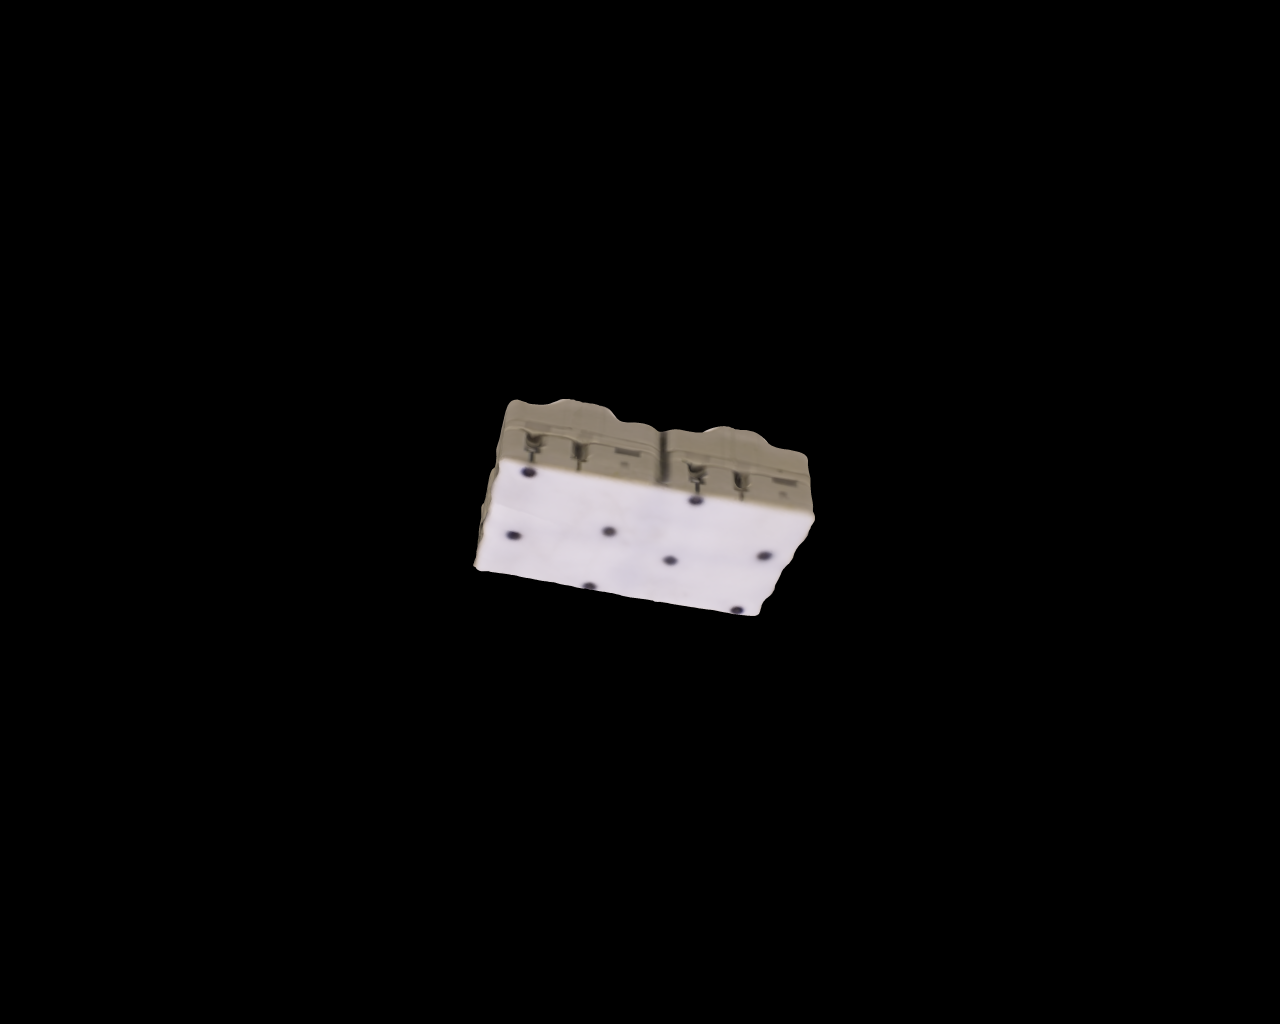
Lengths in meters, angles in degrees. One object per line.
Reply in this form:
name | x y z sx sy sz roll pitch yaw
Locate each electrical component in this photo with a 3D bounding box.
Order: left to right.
electrical component | 0.001 -0.003 0.650 0.186 0.060 0.105 10 -43 -11
